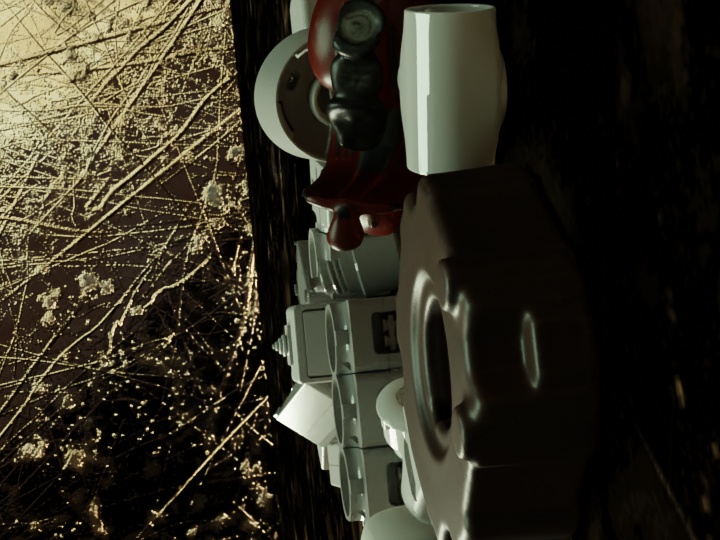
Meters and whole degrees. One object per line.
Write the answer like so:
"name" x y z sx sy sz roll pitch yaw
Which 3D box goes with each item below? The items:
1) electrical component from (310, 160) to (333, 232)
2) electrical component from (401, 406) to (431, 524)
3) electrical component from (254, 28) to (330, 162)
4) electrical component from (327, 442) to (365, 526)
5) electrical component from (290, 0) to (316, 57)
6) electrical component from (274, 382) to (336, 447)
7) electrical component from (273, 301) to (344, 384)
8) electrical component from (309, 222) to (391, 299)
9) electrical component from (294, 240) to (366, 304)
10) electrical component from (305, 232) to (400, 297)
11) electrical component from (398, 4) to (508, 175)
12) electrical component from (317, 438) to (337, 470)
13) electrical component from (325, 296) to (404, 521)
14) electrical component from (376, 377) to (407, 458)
"electrical component" -0.010 -0.063 0.870 0.089 0.050 0.055 -127 33 -73
"electrical component" 0.046 0.094 0.610 0.077 0.043 0.079 99 164 -56
"electrical component" -0.022 -0.123 0.765 0.064 0.099 0.099 -138 44 -68
"electrical component" 0.002 0.186 0.937 0.083 0.047 0.075 129 135 -78
"electrical component" -0.017 -0.196 0.803 0.096 0.062 0.061 135 129 -79
"electrical component" -0.022 0.101 0.924 0.096 0.061 0.061 -53 6 50
"electrical component" -0.021 0.056 0.851 0.061 0.096 0.061 159 106 -81
"electrical component" -0.011 -0.010 0.889 0.089 0.056 0.050 -128 34 -74
"electrical component" -0.023 0.022 0.968 0.096 0.061 0.061 -105 14 -50
"electrical component" 0.000 0.000 0.769 0.040 0.078 0.040 -15 -90 -87
"electrical component" 0.041 -0.093 0.536 0.079 0.044 0.077 -118 25 -69
"electrical component" -0.018 0.143 1.049 0.065 0.047 0.076 -106 14 -52
"electrical component" 0.015 0.096 0.757 0.089 0.062 0.150 140 124 -80
"electrical component" 0.036 0.101 0.683 0.048 0.048 0.062 -106 7 -51
